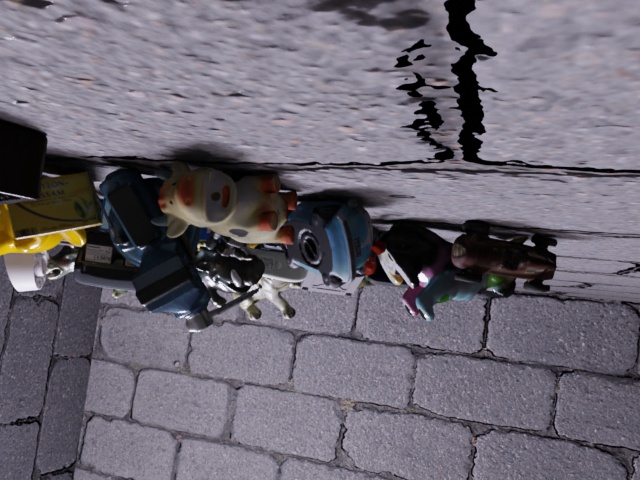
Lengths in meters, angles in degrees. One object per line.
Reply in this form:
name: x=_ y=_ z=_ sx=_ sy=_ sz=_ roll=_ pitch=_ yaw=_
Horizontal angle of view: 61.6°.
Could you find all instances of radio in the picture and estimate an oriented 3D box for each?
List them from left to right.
radio: x=-0.392 y=-0.079 z=0.553 sx=0.230 sy=0.073 sz=0.131 roll=2 pitch=172 yaw=38

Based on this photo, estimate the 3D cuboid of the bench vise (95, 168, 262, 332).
bench vise: x=-0.194 y=0.008 z=0.712 sx=0.223 sy=0.129 sz=0.241 roll=50 pitch=180 yaw=-7

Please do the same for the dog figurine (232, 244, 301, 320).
dog figurine: x=-0.124 y=0.060 z=1.060 sx=0.172 sy=0.121 sz=0.190 roll=-5 pitch=141 yaw=10

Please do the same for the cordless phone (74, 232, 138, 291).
cordless phone: x=-0.341 y=0.039 z=0.965 sx=0.147 sy=0.088 sz=0.184 roll=8 pitch=177 yaw=-4

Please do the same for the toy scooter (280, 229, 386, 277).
toy scooter: x=0.028 y=0.005 z=0.841 sx=0.184 sy=0.075 sz=0.135 roll=26 pitch=160 yaw=-20

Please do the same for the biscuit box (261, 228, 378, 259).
biscuit box: x=-0.002 y=-0.003 z=0.947 sx=0.203 sy=0.059 sz=0.063 roll=7 pitch=175 yaw=-13

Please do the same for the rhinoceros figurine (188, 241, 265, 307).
rhinoceros figurine: x=-0.174 y=0.044 z=0.857 sx=0.191 sy=0.073 sz=0.111 roll=7 pitch=135 yaw=25

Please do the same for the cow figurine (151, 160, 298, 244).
cow figurine: x=-0.106 y=-0.040 z=0.617 sx=0.127 sy=0.085 sz=0.195 roll=-1 pitch=173 yaw=12

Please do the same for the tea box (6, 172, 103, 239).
tea box: x=-0.343 y=-0.043 z=0.705 sx=0.098 sy=0.068 sz=0.170 roll=-12 pitch=-173 yaw=-22

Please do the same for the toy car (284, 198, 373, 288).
toy car: x=0.019 y=-0.005 z=0.732 sx=0.103 sy=0.109 sz=0.162 roll=-17 pitch=-164 yaw=-31

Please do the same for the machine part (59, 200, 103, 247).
machine part: x=-0.476 y=-0.033 z=1.040 sx=0.201 sy=0.087 sz=0.201 roll=10 pitch=173 yaw=-23

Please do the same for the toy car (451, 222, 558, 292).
toy car: x=0.284 y=0.029 z=0.801 sx=0.202 sy=0.089 sz=0.053 roll=10 pitch=177 yaw=-23

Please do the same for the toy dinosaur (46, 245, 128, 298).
toy dinosaur: x=-0.414 y=0.030 z=1.248 sx=0.405 sy=0.191 sz=0.131 roll=-4 pitch=-146 yaw=-3

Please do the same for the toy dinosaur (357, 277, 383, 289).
toy dinosaur: x=0.030 y=0.042 z=1.183 sx=0.199 sy=0.105 sz=0.471 roll=-9 pitch=161 yaw=40

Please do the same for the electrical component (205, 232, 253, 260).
electrical component: x=-0.118 y=-0.018 z=0.781 sx=0.045 sy=0.102 sz=0.078 roll=22 pitch=-173 yaw=-45

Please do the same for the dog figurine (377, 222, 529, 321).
dog figurine: x=0.221 y=0.029 z=0.871 sx=0.219 sy=0.191 sz=0.108 roll=-27 pitch=177 yaw=-12

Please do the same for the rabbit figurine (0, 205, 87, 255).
rabbit figurine: x=-0.445 y=-0.039 z=0.841 sx=0.162 sy=0.122 sz=0.173 roll=15 pitch=152 yaw=-17

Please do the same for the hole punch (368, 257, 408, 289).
hole punch: x=0.149 y=0.026 z=1.033 sx=0.142 sy=0.092 sz=0.116 roll=4 pitch=-155 yaw=-1
